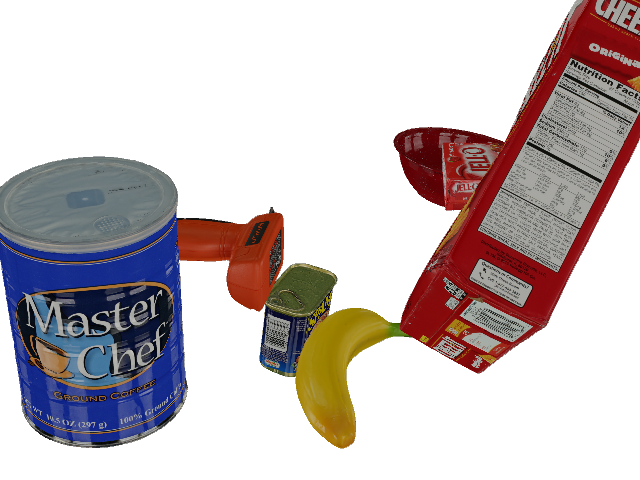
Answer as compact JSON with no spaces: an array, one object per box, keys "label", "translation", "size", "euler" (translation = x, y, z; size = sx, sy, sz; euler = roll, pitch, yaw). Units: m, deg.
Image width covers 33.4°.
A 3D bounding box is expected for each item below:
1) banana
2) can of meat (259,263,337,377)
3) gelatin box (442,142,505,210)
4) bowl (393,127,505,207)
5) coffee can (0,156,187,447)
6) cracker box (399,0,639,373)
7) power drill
[{"label":"banana","translation":[0.017,0.092,0.806],"size":[0.070,0.037,0.197],"euler":[7,23,16]},{"label":"can of meat","translation":[-0.026,0.086,1.152],"size":[0.057,0.084,0.102],"euler":[17,29,15]},{"label":"gelatin box","translation":[0.137,-0.054,0.872],"size":[0.073,0.030,0.089],"euler":[0,24,5]},{"label":"bowl","translation":[0.159,-0.077,1.224],"size":[0.162,0.055,0.162],"euler":[8,25,-4]},{"label":"coffee can","translation":[-0.132,0.035,0.630],"size":[0.103,0.140,0.103],"euler":[1,31,-1]},{"label":"cracker box","translation":[0.134,-0.035,0.661],"size":[0.072,0.213,0.164],"euler":[29,-15,5]},{"label":"power drill","translation":[-0.134,0.014,0.924],"size":[0.188,0.057,0.184],"euler":[8,30,9]}]
